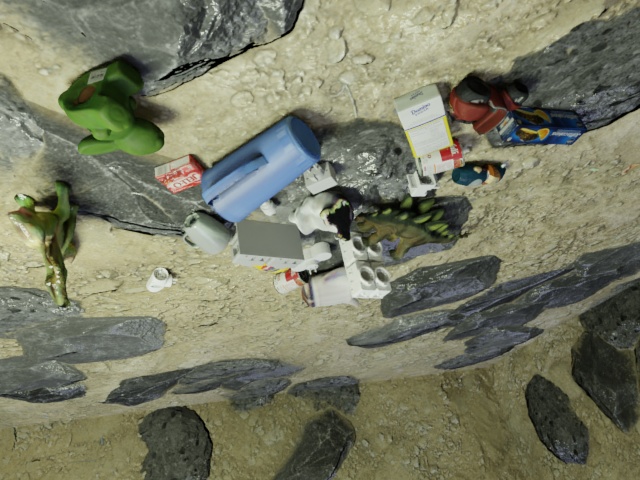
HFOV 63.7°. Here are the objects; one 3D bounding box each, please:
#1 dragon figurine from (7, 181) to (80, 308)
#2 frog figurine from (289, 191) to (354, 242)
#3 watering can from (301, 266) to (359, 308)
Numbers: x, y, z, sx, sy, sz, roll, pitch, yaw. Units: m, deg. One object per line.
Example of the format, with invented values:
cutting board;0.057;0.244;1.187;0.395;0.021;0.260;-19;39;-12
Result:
dragon figurine;-0.571;0.033;1.103;0.122;0.248;0.401;-10;150;-14
frog figurine;0.004;-0.066;1.320;0.136;0.123;0.160;21;174;-40
watering can;0.050;0.179;1.751;0.224;0.106;0.340;-9;151;-4
